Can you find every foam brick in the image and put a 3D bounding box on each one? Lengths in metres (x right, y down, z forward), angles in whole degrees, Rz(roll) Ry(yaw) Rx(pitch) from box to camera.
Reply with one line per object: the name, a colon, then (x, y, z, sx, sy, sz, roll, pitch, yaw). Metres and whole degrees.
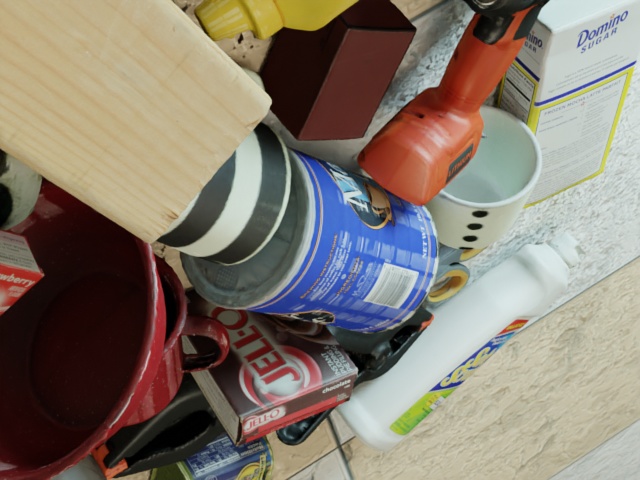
foam brick: (0.008, -0.101, 0.602, 0.051, 0.053, 0.078, -7, 137, -39)

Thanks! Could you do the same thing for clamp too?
clamp: (0.029, 0.096, 0.849, 0.171, 0.039, 0.120, -15, 139, -50)
clamp: (-0.075, 0.124, 0.826, 0.209, 0.036, 0.164, -31, 147, -15)

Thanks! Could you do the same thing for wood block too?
wood block: (-0.122, -0.092, 0.434, 0.091, 0.090, 0.205, -49, 143, 1)

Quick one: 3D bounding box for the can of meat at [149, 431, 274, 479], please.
can of meat: (-0.091, 0.200, 0.890, 0.083, 0.057, 0.102, -17, 143, -33)

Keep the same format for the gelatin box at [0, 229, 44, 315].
gelatin box: (-0.187, 0.022, 0.496, 0.073, 0.030, 0.089, -40, 152, 17)

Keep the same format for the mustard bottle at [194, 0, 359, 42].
mustard bottle: (0.024, -0.153, 0.515, 0.191, 0.096, 0.058, -32, 118, -5)

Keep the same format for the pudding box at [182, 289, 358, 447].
pudding box: (-0.042, 0.074, 0.721, 0.089, 0.114, 0.039, -18, 139, -28)

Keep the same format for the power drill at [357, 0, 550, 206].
power drill: (0.092, -0.110, 0.612, 0.184, 0.057, 0.188, -41, 166, -52)

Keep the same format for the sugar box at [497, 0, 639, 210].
sugar box: (0.174, -0.105, 0.762, 0.093, 0.048, 0.176, -24, 142, -20)

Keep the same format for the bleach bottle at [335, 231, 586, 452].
bleach bottle: (0.126, 0.081, 0.934, 0.251, 0.068, 0.102, -41, 156, 3)

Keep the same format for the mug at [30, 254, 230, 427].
mug: (-0.114, 0.062, 0.653, 0.117, 0.093, 0.081, 0, 146, -3)

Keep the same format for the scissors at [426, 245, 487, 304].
scissors: (0.088, 0.010, 0.825, 0.096, 0.016, 0.201, -49, 157, 7)

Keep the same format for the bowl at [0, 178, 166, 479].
bowl: (-0.137, 0.051, 0.558, 0.162, 0.162, 0.055, -42, 148, 9)

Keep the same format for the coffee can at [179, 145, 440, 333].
coffee can: (-0.004, 0.001, 0.672, 0.103, 0.103, 0.140, -49, 145, 19)
